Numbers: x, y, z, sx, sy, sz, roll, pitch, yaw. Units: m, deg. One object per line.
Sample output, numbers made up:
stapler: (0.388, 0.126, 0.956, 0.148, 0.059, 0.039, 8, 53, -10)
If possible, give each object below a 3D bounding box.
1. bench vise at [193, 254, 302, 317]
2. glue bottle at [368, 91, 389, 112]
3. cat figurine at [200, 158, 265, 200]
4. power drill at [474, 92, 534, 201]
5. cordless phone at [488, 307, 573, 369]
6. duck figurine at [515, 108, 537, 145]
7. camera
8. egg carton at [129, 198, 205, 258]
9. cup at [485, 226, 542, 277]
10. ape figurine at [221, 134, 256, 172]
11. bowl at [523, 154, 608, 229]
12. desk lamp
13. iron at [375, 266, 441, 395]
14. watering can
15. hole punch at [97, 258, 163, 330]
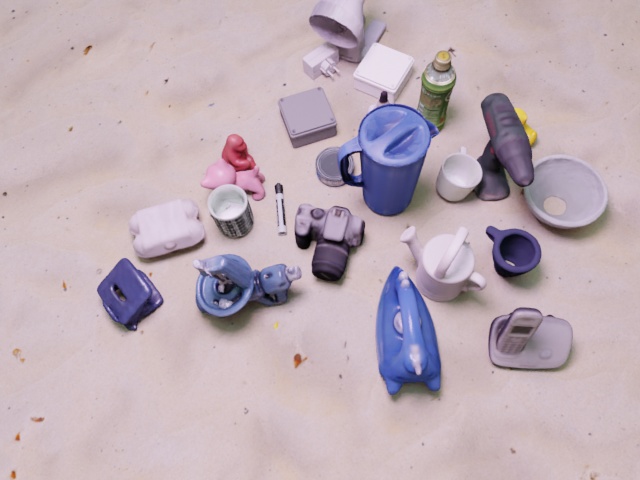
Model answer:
bench vise: (-0.148, 0.061, 1.066, 0.207, 0.220, 0.121, -27, 68, -9)
glue bottle: (0.130, -0.261, 1.219, 0.078, 0.173, 0.037, 3, 67, 4)
cat figurine: (-0.184, -0.132, 1.206, 0.128, 0.118, 0.067, -9, 66, -1)
power drill: (0.364, -0.167, 1.150, 0.075, 0.208, 0.229, -7, 66, 0)
cordless phone: (0.384, 0.167, 1.018, 0.147, 0.185, 0.094, 0, 66, 3)
duck figurine: (0.427, -0.250, 1.250, 0.104, 0.086, 0.077, 27, 70, 13)
camera: (0.011, 0.004, 1.149, 0.143, 0.101, 0.137, 11, 68, 7)
egg carton: (-0.318, -0.023, 1.191, 0.150, 0.069, 0.107, -18, 67, -5)
cup: (0.366, 0.028, 1.128, 0.092, 0.095, 0.117, -42, 71, -15)
ape figurine: (-0.181, -0.196, 1.248, 0.076, 0.092, 0.078, 4, 67, 4)
bowl: (0.496, -0.089, 1.184, 0.167, 0.075, 0.167, -1, 67, 2)
desk lamp: (0.068, -0.508, 1.307, 0.117, 0.214, 0.203, 24, 70, 12)
iron: (0.160, 0.147, 1.059, 0.118, 0.141, 0.258, -6, 66, 0)
watering can: (0.231, 0.038, 1.075, 0.172, 0.194, 0.101, 11, 67, 7)
hole punch: (-0.379, 0.107, 1.126, 0.101, 0.091, 0.108, -40, 71, -14)
